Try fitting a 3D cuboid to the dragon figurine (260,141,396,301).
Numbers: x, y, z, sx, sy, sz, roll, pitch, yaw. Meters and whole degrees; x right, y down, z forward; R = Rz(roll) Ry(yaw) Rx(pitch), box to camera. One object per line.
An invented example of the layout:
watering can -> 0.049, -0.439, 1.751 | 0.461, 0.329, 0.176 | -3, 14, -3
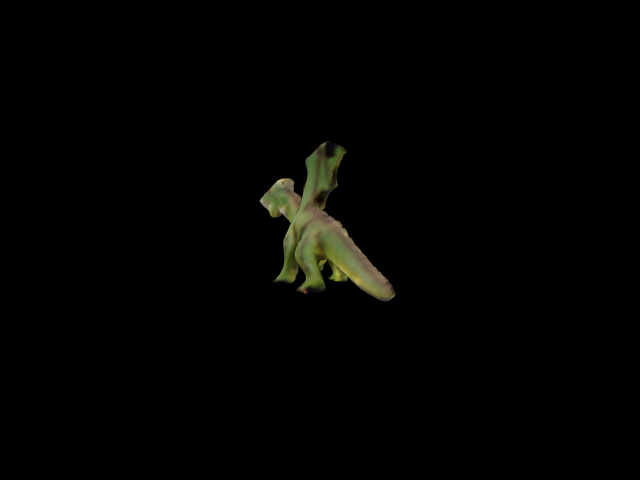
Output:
dragon figurine -> 0.003, -0.043, 0.850 | 0.122, 0.243, 0.410 | 0, 2, -32
